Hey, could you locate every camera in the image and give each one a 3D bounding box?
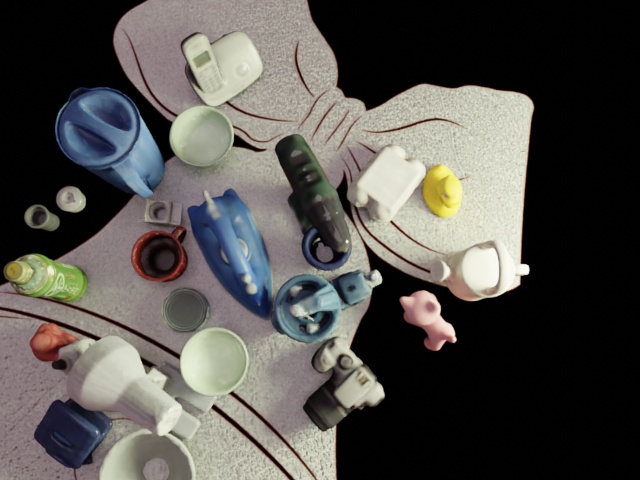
[{"bbox_3d":[0.027,0.267,1.032,0.137,0.101,0.143,-41,85,-8],"label":"camera"}]

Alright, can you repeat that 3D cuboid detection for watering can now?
[{"bbox_3d":[0.289,0.057,1.030,0.173,0.194,0.101,-23,82,-6],"label":"watering can"}]

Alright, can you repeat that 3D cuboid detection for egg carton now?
[{"bbox_3d":[0.128,-0.112,1.113,0.107,0.069,0.150,37,81,4],"label":"egg carton"}]

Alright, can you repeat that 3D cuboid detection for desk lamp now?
[{"bbox_3d":[-0.292,0.256,0.963,0.203,0.213,0.118,30,81,3],"label":"desk lamp"}]

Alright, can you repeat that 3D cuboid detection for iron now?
[{"bbox_3d":[-0.152,0.027,1.042,0.118,0.141,0.258,-27,83,-6],"label":"iron"}]

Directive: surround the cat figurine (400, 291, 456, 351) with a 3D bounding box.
[{"bbox_3d":[0.201,0.142,1.051,0.067,0.117,0.128,-41,85,-8],"label":"cat figurine"}]

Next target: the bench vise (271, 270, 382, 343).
[{"bbox_3d":[0.005,0.094,0.998,0.207,0.219,0.121,-42,85,-8],"label":"bench vise"}]

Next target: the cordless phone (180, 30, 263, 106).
[{"bbox_3d":[-0.188,-0.346,1.078,0.147,0.185,0.094,-39,84,-8],"label":"cordless phone"}]

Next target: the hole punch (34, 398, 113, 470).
[{"bbox_3d":[-0.437,0.341,1.005,0.108,0.091,0.101,35,81,3],"label":"hole punch"}]

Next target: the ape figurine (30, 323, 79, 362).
[{"bbox_3d":[-0.486,0.186,1.027,0.076,0.092,0.078,-22,82,-6],"label":"ape figurine"}]

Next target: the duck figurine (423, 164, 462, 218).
[{"bbox_3d":[0.244,-0.101,1.108,0.077,0.086,0.104,-11,81,-4],"label":"duck figurine"}]

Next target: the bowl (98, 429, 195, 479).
[{"bbox_3d":[-0.297,0.414,1.007,0.167,0.074,0.167,0,81,-2],"label":"bowl"}]

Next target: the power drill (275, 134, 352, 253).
[{"bbox_3d":[-0.010,-0.069,1.030,0.075,0.208,0.229,-26,83,-6],"label":"power drill"}]

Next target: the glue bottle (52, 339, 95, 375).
[{"bbox_3d":[-0.420,0.210,0.985,0.037,0.173,0.078,-23,82,-5],"label":"glue bottle"}]

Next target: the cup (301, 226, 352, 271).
[{"bbox_3d":[0.010,0.004,1.076,0.091,0.095,0.118,-3,81,-3],"label":"cup"}]
